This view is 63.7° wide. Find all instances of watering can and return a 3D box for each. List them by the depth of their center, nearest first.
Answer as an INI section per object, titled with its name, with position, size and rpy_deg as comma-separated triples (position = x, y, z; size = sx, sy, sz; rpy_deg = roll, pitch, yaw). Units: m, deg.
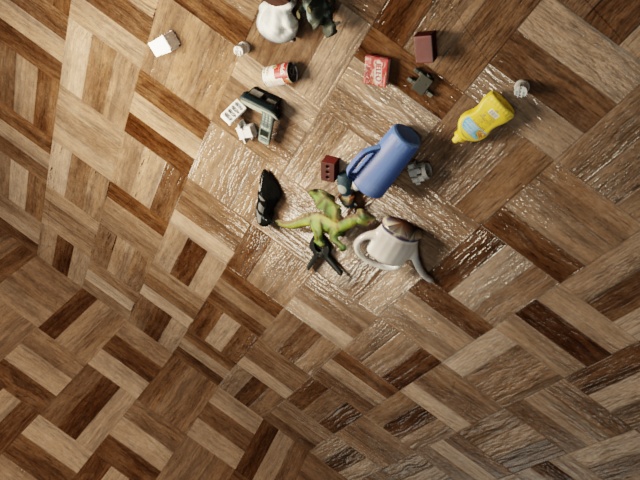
[watering can]
position = 0.299, 0.036, 1.874
size = 0.347, 0.219, 0.106
rpy_deg = 19, 38, -10

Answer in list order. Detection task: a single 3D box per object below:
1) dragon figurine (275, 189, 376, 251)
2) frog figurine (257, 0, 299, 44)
[dragon figurine]
position = 0.006, -0.096, 1.907
size = 0.411, 0.237, 0.125
rpy_deg = 13, 42, 17
[frog figurine]
position = -0.120, -0.676, 1.541
size = 0.124, 0.139, 0.156
rpy_deg = -33, -18, -31
